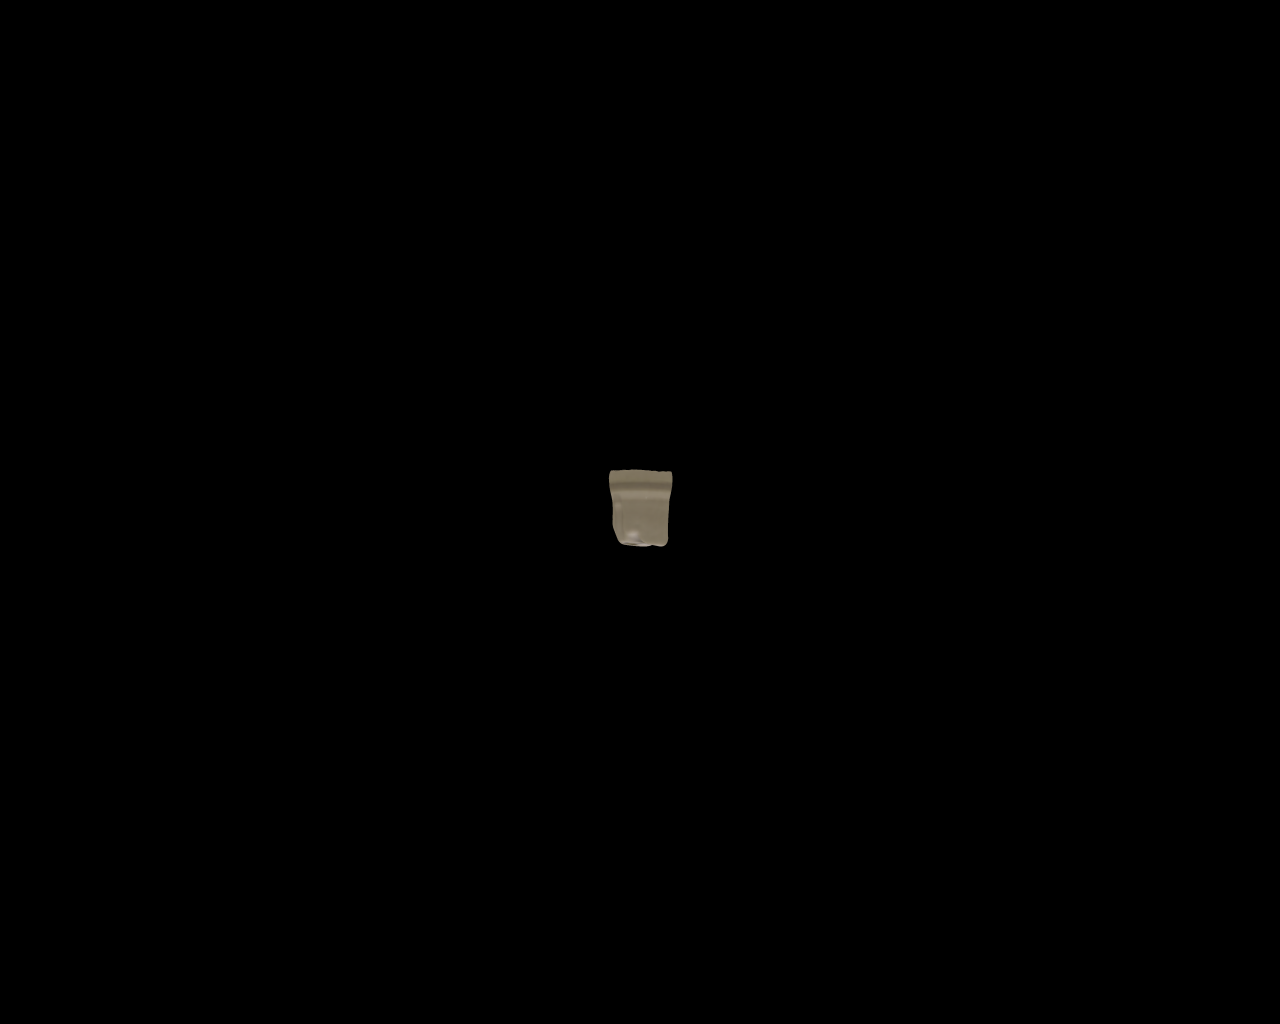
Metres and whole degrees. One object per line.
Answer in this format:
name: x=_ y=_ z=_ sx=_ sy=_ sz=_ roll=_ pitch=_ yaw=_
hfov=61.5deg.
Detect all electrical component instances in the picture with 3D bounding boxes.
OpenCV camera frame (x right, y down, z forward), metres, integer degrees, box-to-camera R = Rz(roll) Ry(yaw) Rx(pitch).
electrical component: x=0.001 y=-0.003 z=0.650 sx=0.040 sy=0.046 sz=0.040 roll=0 pitch=-2 yaw=0
